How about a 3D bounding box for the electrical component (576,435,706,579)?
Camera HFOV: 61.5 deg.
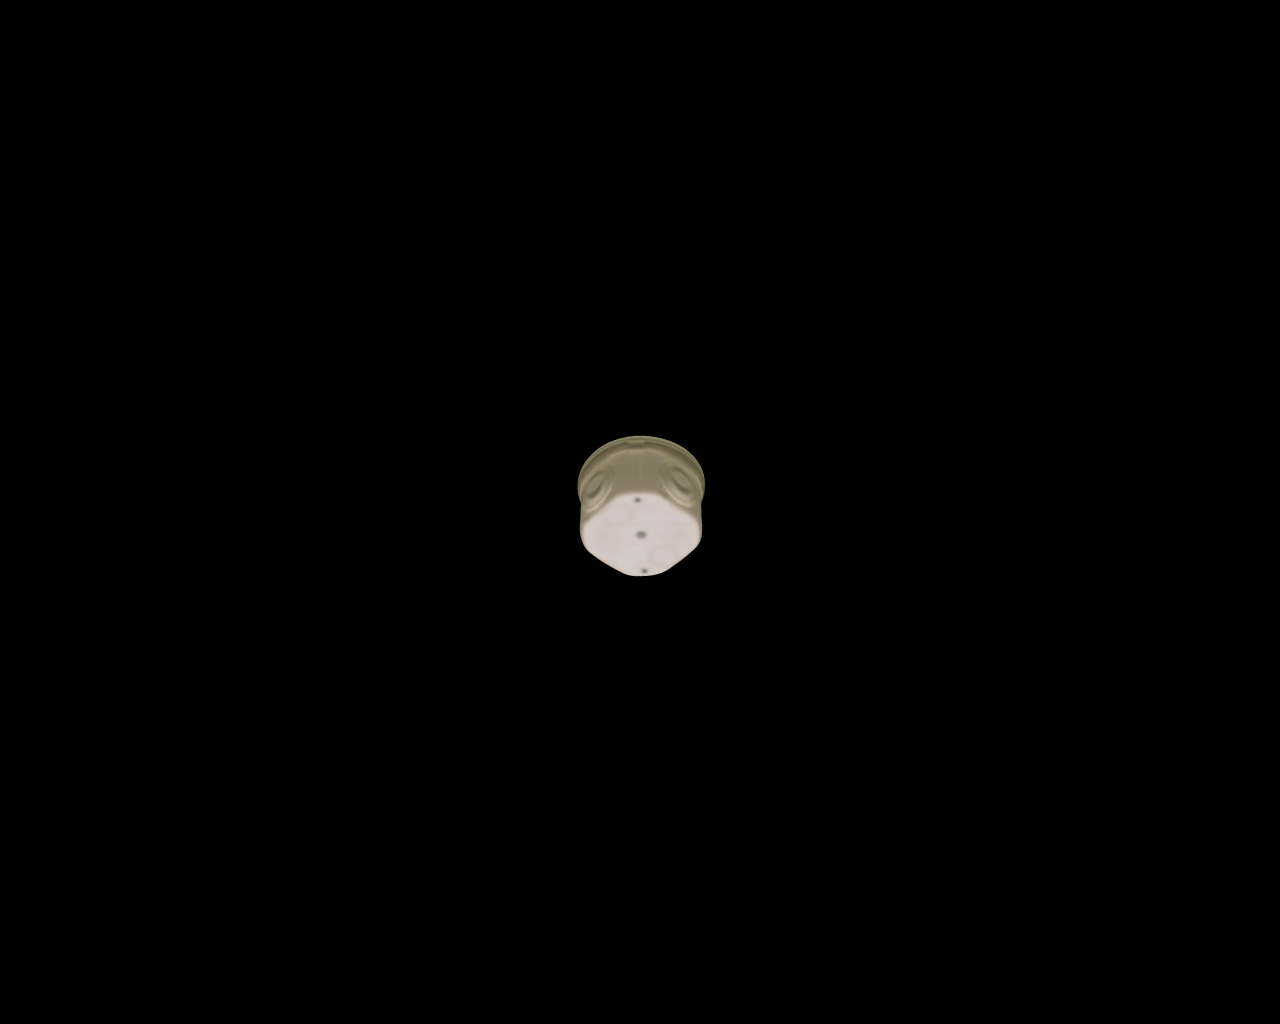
[{"bbox_3d":[0.001,-0.003,0.650,0.080,0.080,0.051,0,44,0],"label":"electrical component"}]
